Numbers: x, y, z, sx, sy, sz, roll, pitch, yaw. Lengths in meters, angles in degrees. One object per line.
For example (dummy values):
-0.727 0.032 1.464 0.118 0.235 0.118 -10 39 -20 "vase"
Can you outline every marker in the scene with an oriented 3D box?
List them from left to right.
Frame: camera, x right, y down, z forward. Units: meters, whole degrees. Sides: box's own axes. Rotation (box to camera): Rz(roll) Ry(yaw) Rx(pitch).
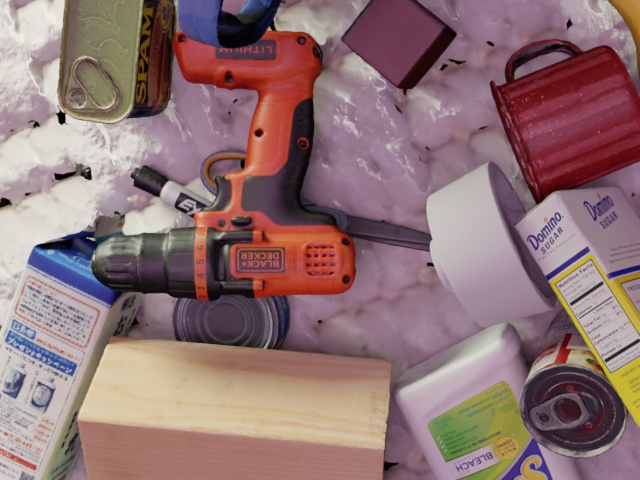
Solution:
-0.089 -0.023 0.806 0.121 0.020 0.020 29 102 7 "marker"

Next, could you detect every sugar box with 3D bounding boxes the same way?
0.203 0.049 0.680 0.048 0.093 0.176 -45 66 34 "sugar box"

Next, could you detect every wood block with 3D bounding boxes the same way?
-0.055 0.137 0.761 0.206 0.090 0.091 4 127 5 "wood block"

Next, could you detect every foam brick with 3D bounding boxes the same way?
0.055 -0.139 0.731 0.053 0.078 0.051 40 104 6 "foam brick"

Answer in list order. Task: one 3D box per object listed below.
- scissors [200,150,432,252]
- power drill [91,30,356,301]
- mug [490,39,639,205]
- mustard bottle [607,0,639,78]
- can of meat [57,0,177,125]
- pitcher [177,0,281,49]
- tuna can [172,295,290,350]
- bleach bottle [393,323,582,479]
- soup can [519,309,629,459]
-0.005 0.001 0.781 0.202 0.016 0.096 27 79 7 "scissors"
-0.067 -0.051 0.750 0.184 0.057 0.187 0 86 -2 "power drill"
0.165 -0.088 0.717 0.081 0.093 0.117 -22 56 8 "mug"
0.252 -0.134 0.700 0.096 0.058 0.191 -26 92 14 "mustard bottle"
-0.143 -0.136 0.767 0.057 0.084 0.102 8 99 10 "can of meat"
-0.026 -0.209 0.652 0.149 0.242 0.145 -30 91 14 "pitcher"
-0.068 0.059 0.805 0.086 0.033 0.086 2 98 11 "tuna can"
0.154 0.191 0.765 0.103 0.068 0.251 -29 94 13 "bleach bottle"
0.178 0.091 0.717 0.069 0.102 0.068 9 115 20 "soup can"
